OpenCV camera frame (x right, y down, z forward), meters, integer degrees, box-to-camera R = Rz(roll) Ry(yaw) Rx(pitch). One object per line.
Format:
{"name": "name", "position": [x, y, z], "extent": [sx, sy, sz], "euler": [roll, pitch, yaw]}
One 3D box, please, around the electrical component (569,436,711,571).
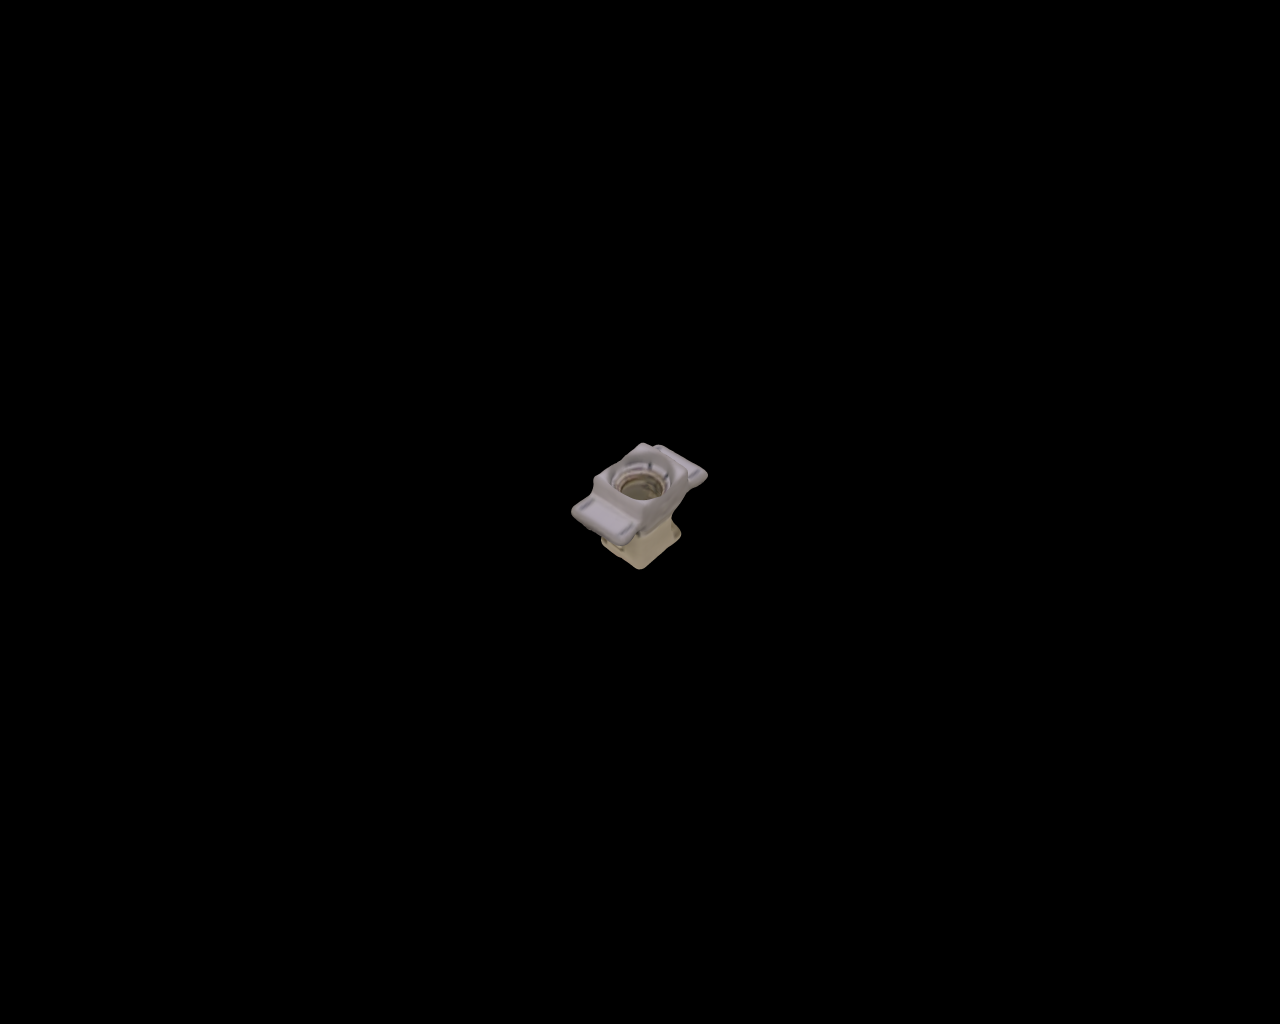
{"name": "electrical component", "position": [0.001, -0.003, 0.650], "extent": [0.042, 0.063, 0.081], "euler": [33, 54, 29]}
